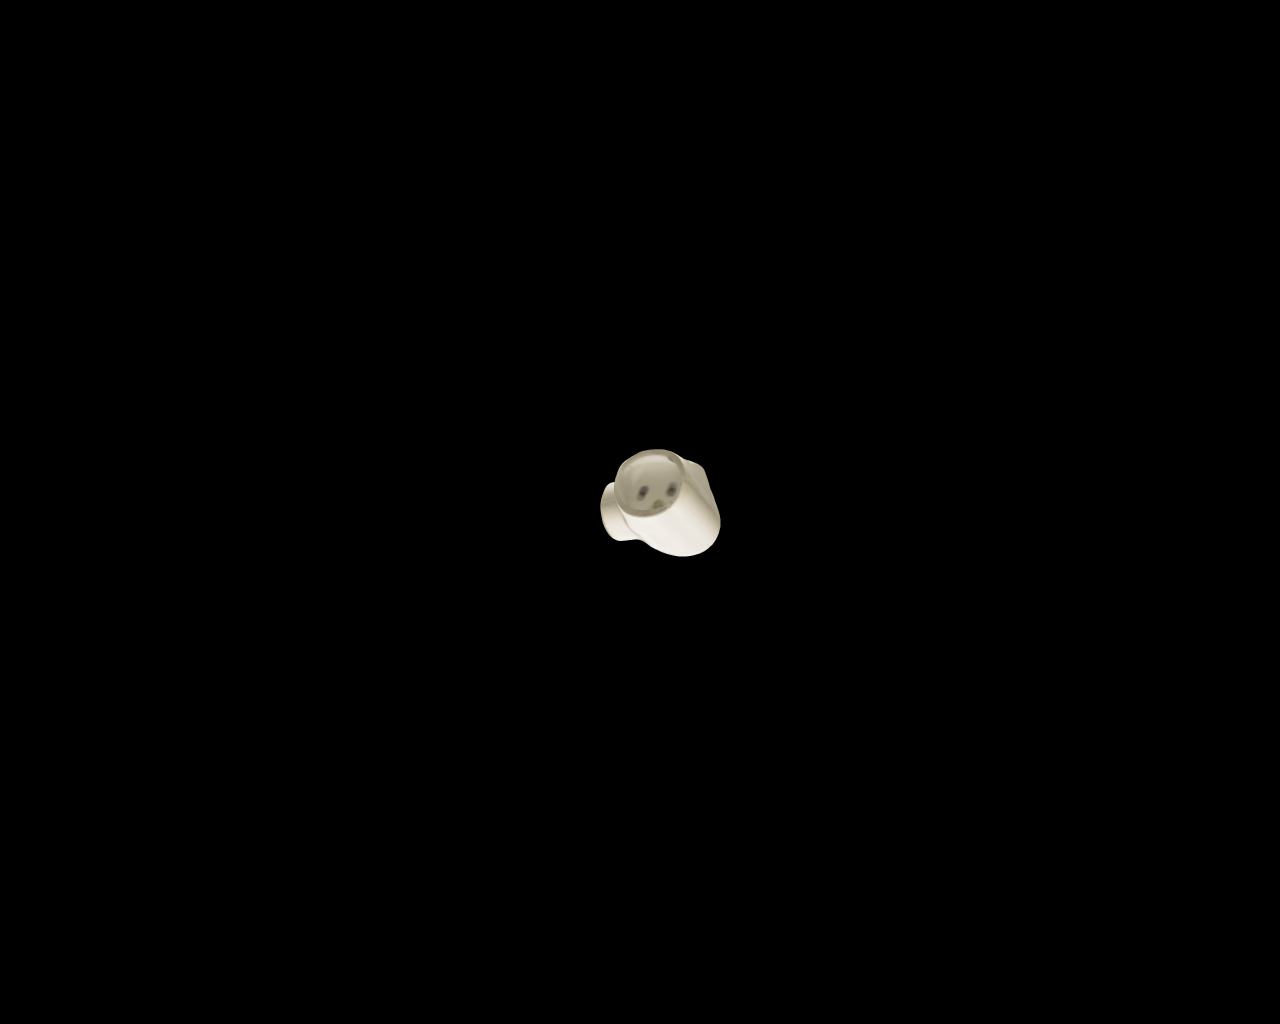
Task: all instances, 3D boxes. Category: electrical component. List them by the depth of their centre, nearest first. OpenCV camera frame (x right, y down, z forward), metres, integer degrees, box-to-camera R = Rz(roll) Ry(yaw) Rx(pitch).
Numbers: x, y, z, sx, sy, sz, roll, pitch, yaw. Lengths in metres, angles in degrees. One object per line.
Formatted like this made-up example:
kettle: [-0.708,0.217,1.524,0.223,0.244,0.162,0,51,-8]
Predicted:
electrical component: [0.001,-0.003,0.650,0.079,0.043,0.077,-7,-21,18]
